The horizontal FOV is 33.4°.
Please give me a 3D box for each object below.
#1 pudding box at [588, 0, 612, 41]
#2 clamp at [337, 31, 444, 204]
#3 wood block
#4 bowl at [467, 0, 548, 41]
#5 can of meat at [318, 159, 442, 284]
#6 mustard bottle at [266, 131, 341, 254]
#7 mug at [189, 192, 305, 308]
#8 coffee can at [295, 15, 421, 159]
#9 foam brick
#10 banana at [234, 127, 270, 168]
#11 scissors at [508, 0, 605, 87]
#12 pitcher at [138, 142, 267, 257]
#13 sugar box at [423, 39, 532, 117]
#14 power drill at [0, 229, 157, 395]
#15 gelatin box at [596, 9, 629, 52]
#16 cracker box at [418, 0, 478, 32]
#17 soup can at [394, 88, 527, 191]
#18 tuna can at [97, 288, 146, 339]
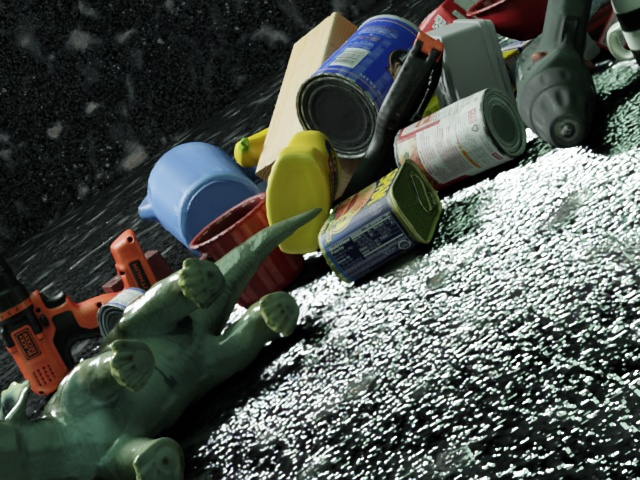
[{"bbox_3d":[0.301,-0.244,1.162,0.090,0.039,0.113,-29,16,17],"label":"pudding box"},{"bbox_3d":[0.082,-0.118,1.059,0.164,0.036,0.210,-45,-18,-50],"label":"clamp"},{"bbox_3d":[0.006,-0.150,1.244,0.090,0.090,0.206,-30,36,46],"label":"wood block"},{"bbox_3d":[0.234,-0.251,1.096,0.162,0.055,0.162,-30,12,7],"label":"bowl"},{"bbox_3d":[0.051,-0.015,0.920,0.084,0.057,0.102,-31,13,25],"label":"can of meat"},{"bbox_3d":[-0.012,-0.056,1.041,0.058,0.096,0.191,-2,15,6],"label":"mustard bottle"},{"bbox_3d":[-0.075,0.019,1.042,0.117,0.081,0.093,-42,15,-31],"label":"mug"},{"bbox_3d":[0.051,-0.167,1.154,0.103,0.103,0.140,-21,21,44],"label":"coffee can"},{"bbox_3d":[-0.224,0.056,1.332,0.078,0.051,0.053,-39,14,-20],"label":"foam brick"},{"bbox_3d":[-0.044,-0.128,1.304,0.070,0.037,0.197,-23,7,45],"label":"banana"},{"bbox_3d":[0.265,-0.219,1.032,0.202,0.016,0.096,-45,-28,19],"label":"scissors"},{"bbox_3d":[-0.130,-0.051,1.341,0.149,0.145,0.243,-63,18,3],"label":"pitcher"},{"bbox_3d":[0.177,-0.172,1.189,0.176,0.048,0.093,-37,13,-5],"label":"sugar box"},{"bbox_3d":[-0.283,0.061,1.216,0.187,0.184,0.057,-26,13,-8],"label":"power drill"},{"bbox_3d":[0.307,-0.229,1.024,0.073,0.030,0.089,-44,-21,-38],"label":"gelatin box"},{"bbox_3d":[0.163,-0.249,1.325,0.164,0.072,0.213,-51,-1,41],"label":"cracker box"},{"bbox_3d":[0.127,-0.089,0.969,0.102,0.068,0.068,-22,18,39],"label":"soup can"},{"bbox_3d":[-0.171,0.088,1.021,0.086,0.086,0.033,-18,19,50],"label":"tuna can"}]
